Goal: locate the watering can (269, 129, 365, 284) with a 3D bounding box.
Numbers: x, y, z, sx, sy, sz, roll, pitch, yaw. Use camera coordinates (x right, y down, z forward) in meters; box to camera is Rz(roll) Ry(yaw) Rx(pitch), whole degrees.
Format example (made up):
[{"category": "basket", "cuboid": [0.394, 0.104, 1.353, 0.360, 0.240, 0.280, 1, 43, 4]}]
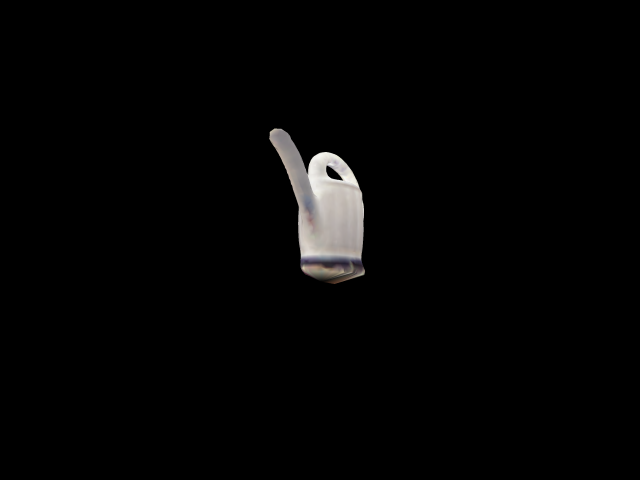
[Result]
[{"category": "watering can", "cuboid": [0.003, -0.043, 0.850, 0.104, 0.226, 0.346, -5, -10, 24]}]
